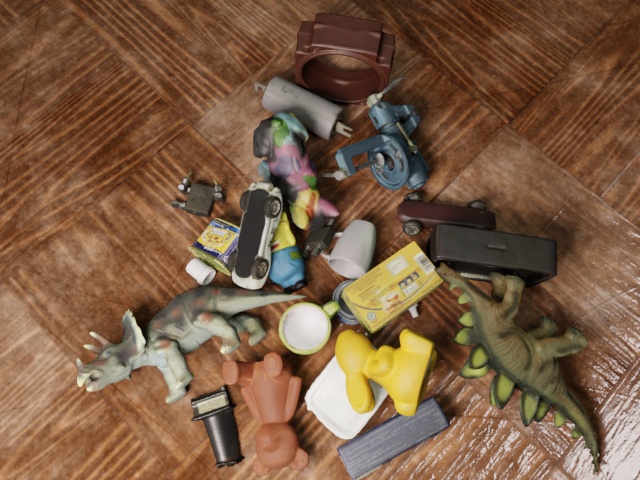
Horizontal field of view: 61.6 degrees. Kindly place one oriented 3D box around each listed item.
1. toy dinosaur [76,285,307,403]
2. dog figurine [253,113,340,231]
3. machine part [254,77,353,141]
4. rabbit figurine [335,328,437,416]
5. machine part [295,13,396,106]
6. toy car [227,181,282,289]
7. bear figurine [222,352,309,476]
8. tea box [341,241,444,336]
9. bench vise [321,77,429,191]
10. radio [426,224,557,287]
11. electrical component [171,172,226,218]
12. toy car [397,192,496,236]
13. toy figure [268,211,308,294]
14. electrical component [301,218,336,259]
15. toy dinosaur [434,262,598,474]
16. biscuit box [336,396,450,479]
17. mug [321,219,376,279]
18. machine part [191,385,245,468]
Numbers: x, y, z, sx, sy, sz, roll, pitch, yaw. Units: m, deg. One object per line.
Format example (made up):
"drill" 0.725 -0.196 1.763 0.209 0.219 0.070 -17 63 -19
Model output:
"toy dinosaur" -0.239 0.158 0.998 0.405 0.131 0.192 -34 76 -18
"dog figurine" -0.044 -0.122 1.055 0.108 0.191 0.219 -21 51 -15
"machine part" -0.036 -0.285 1.163 0.243 0.079 0.079 29 73 7
"rabbit figurine" 0.102 0.222 0.934 0.173 0.121 0.162 21 82 19
"machine part" 0.050 -0.370 1.128 0.202 0.201 0.087 11 74 2
"toy car" -0.119 -0.010 1.000 0.074 0.056 0.201 14 94 30
"bear figurine" -0.092 0.308 0.946 0.120 0.131 0.196 -11 66 17
"tea box" 0.136 0.092 1.012 0.170 0.068 0.098 -32 74 -10
"bench vise" 0.118 -0.190 1.099 0.240 0.129 0.223 -25 98 -28
"radio" 0.322 0.034 1.041 0.230 0.131 0.073 9 72 1
"electrical component" -0.249 -0.092 1.111 0.102 0.045 0.078 19 71 4
"toy car" 0.258 -0.044 1.106 0.202 0.053 0.089 6 52 0
"toy figure" -0.081 0.020 1.062 0.082 0.089 0.180 -24 83 -8
"electrical component" -0.002 -0.003 1.083 0.021 0.063 0.094 42 61 -29
"toy dinosaur" 0.372 0.220 0.974 0.471 0.105 0.198 43 86 0
"biscuit box" 0.132 0.355 0.968 0.203 0.059 0.063 -25 73 -9
"mug" 0.062 0.013 1.075 0.110 0.080 0.107 12 61 29
"machine part" -0.183 0.342 0.976 0.084 0.039 0.139 -19 71 -16
